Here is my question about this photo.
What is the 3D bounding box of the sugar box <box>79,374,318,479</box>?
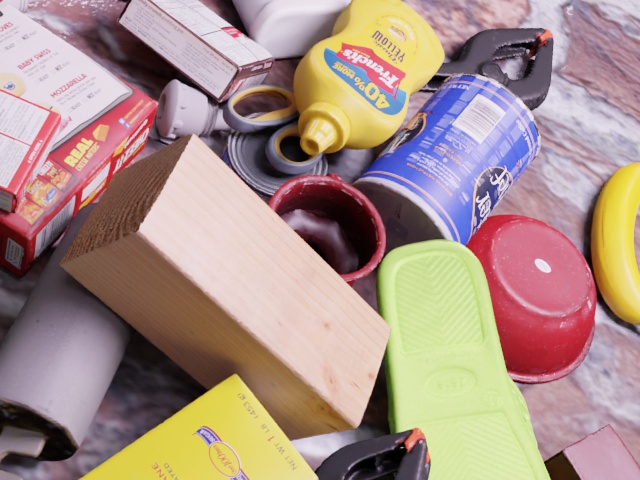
[{"bbox_3d":[-0.097,0.171,0.663,0.176,0.048,0.093,-33,65,-20],"label":"sugar box"}]

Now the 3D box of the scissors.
[{"bbox_3d":[0.013,-0.104,0.901,0.201,0.016,0.096,-11,63,-33],"label":"scissors"}]

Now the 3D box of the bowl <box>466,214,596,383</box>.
[{"bbox_3d":[0.171,0.035,0.891,0.162,0.055,0.162,11,55,-16],"label":"bowl"}]

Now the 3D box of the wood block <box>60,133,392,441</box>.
[{"bbox_3d":[-0.057,0.039,0.719,0.206,0.091,0.090,44,47,-25],"label":"wood block"}]

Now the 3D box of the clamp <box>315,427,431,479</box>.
[{"bbox_3d":[0.014,0.189,0.689,0.171,0.039,0.120,-32,48,-17],"label":"clamp"}]

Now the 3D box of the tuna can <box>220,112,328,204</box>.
[{"bbox_3d":[-0.039,-0.062,0.882,0.086,0.034,0.086,11,55,-16],"label":"tuna can"}]

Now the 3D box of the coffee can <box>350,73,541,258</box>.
[{"bbox_3d":[0.101,-0.054,0.875,0.103,0.103,0.140,39,64,5],"label":"coffee can"}]

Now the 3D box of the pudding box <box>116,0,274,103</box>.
[{"bbox_3d":[-0.103,-0.167,0.899,0.113,0.039,0.090,36,22,6],"label":"pudding box"}]

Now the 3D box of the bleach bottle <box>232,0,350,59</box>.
[{"bbox_3d":[-0.064,-0.285,1.002,0.102,0.068,0.251,-12,62,-30],"label":"bleach bottle"}]

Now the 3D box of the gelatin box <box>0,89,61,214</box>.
[{"bbox_3d":[-0.231,-0.068,0.720,0.089,0.030,0.073,23,56,-5],"label":"gelatin box"}]

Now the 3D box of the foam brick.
[{"bbox_3d":[0.191,0.180,0.789,0.052,0.078,0.051,-18,68,-31],"label":"foam brick"}]

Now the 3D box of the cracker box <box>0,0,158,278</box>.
[{"bbox_3d":[-0.255,-0.094,0.792,0.213,0.072,0.164,33,53,2],"label":"cracker box"}]

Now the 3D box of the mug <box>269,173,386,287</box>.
[{"bbox_3d":[-0.005,0.001,0.824,0.093,0.082,0.117,19,54,-10],"label":"mug"}]

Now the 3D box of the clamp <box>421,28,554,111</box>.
[{"bbox_3d":[0.163,-0.138,1.012,0.209,0.036,0.164,-31,75,-31],"label":"clamp"}]

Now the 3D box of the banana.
[{"bbox_3d":[0.276,0.000,0.971,0.069,0.037,0.197,26,52,-27],"label":"banana"}]

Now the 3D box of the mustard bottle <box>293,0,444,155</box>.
[{"bbox_3d":[0.031,-0.128,0.877,0.096,0.058,0.191,41,46,-7],"label":"mustard bottle"}]
